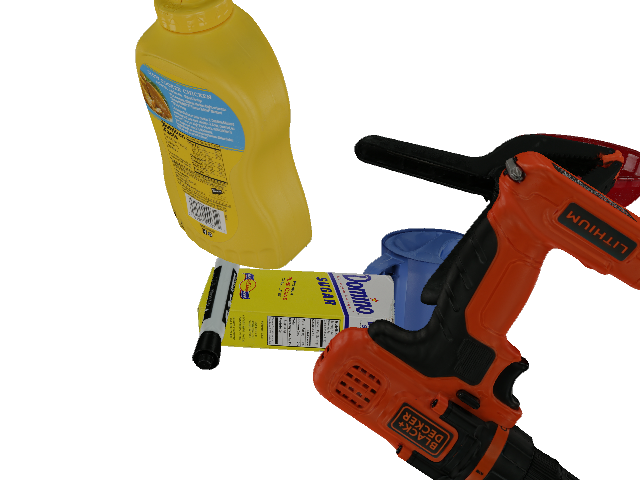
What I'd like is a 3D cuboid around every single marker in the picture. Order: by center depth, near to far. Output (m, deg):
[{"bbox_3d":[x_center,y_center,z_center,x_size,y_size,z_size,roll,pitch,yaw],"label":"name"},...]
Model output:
[{"bbox_3d":[-0.075,0.051,0.775,0.020,0.020,0.121,0,34,4],"label":"marker"}]

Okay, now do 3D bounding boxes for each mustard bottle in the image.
[{"bbox_3d":[-0.059,-0.075,0.606,0.096,0.191,0.058,27,54,32],"label":"mustard bottle"}]

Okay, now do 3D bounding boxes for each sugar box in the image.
[{"bbox_3d":[-0.020,0.063,0.989,0.176,0.048,0.093,0,24,3],"label":"sugar box"}]

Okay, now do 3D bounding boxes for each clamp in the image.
[{"bbox_3d":[0.144,-0.029,0.842,0.210,0.164,0.036,-8,-35,-8],"label":"clamp"}]

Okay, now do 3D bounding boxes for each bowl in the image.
[{"bbox_3d":[0.276,-0.067,1.135,0.162,0.055,0.162,6,21,-2],"label":"bowl"}]

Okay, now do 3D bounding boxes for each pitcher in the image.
[{"bbox_3d":[0.117,0.115,1.224,0.149,0.243,0.145,7,17,7],"label":"pitcher"}]

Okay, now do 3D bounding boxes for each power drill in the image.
[{"bbox_3d":[0.115,0.060,0.594,0.184,0.188,0.057,33,13,-4],"label":"power drill"}]
